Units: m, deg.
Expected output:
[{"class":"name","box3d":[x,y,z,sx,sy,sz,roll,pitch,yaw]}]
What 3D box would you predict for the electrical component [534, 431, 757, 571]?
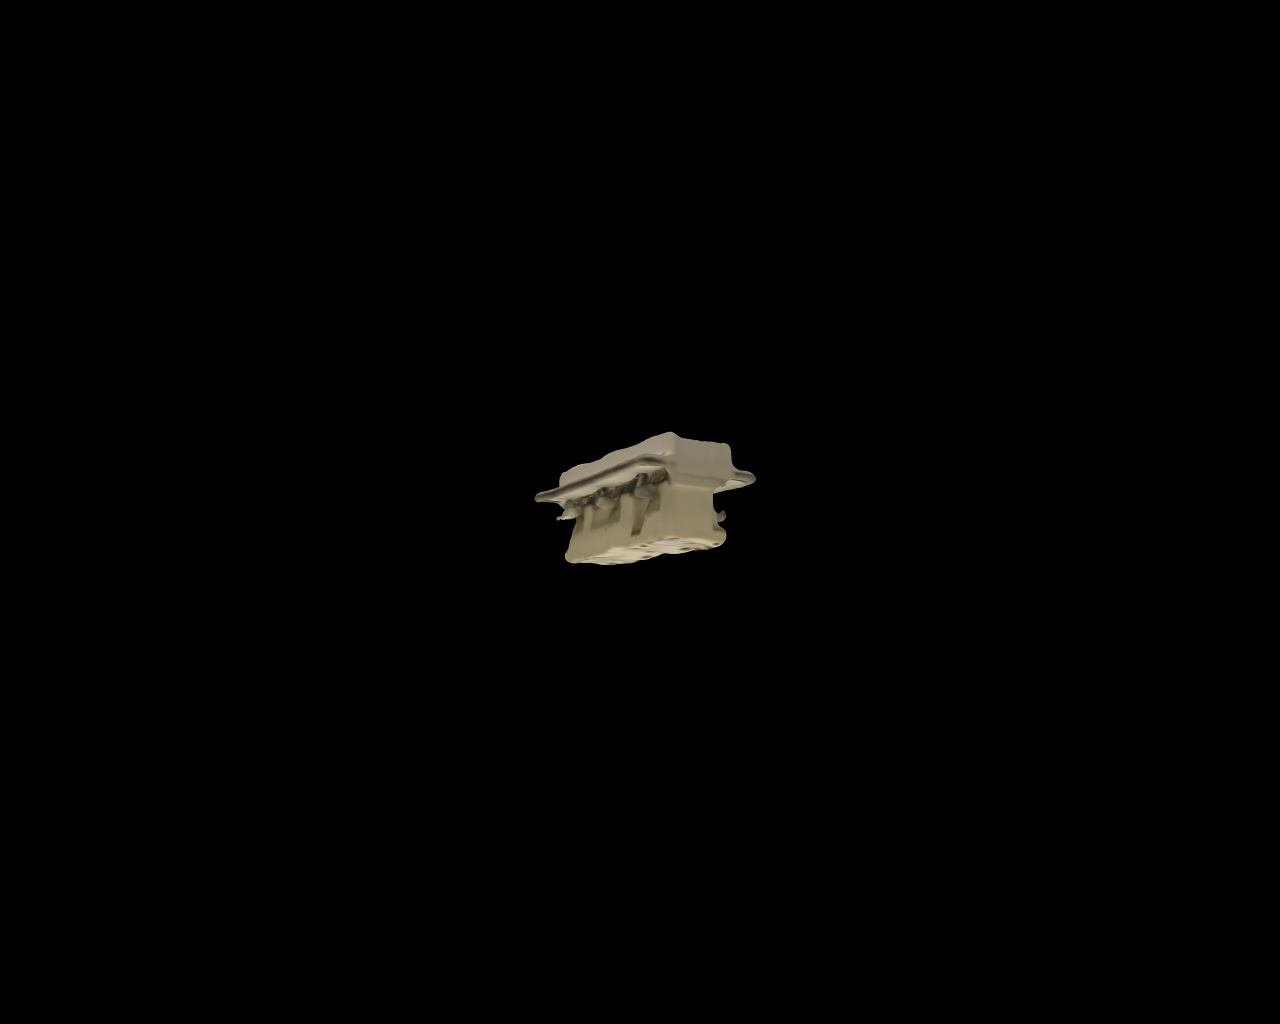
[{"class":"electrical component","box3d":[0.001,-0.003,0.650,0.079,0.063,0.121,8,-14,-35]}]
